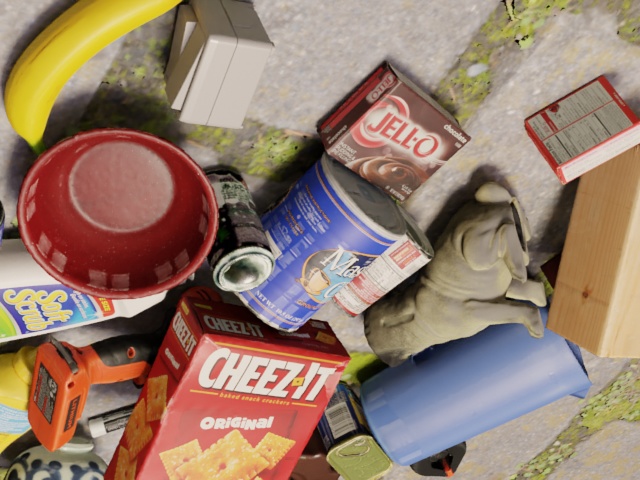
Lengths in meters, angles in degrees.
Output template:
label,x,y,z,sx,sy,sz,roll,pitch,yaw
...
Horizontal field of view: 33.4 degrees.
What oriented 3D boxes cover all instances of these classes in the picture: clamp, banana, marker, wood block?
label,x,y,z,sx,sy,sz,roll,pitch,yaw
clamp,0.150,0.253,1.351,0.120,0.039,0.171,-29,145,13
banana,-0.178,-0.142,0.797,0.198,0.037,0.069,-42,152,21
marker,-0.186,0.184,1.141,0.121,0.020,0.020,-17,138,-8
wood block,0.305,0.005,1.060,0.090,0.091,0.206,4,104,-27

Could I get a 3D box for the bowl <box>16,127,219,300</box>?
label,x,y,z,sx,sy,sz,roll,pitch,yaw
bowl,-0.165,-0.031,0.881,0.162,0.055,0.162,-3,122,-5

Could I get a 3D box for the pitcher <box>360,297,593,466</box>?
label,x,y,z,sx,sy,sz,roll,pitch,yaw
pitcher,0.165,0.146,1.193,0.243,0.149,0.145,-29,154,11

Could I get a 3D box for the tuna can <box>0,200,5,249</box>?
label,x,y,z,sx,sy,sz,roll,pitch,yaw
tuna can,-0.292,-0.014,0.837,0.086,0.086,0.034,1,131,-25

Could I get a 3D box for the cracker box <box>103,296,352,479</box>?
label,x,y,z,sx,sy,sz,roll,pitch,yaw
cracker box,-0.089,0.170,1.012,0.163,0.072,0.214,13,114,-33

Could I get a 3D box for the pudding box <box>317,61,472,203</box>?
label,x,y,z,sx,sy,sz,roll,pitch,yaw
pudding box,0.066,-0.094,0.951,0.090,0.039,0.113,-43,136,19

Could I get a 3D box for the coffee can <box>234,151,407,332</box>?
label,x,y,z,sx,sy,sz,roll,pitch,yaw
coffee can,-0.006,0.001,0.969,0.140,0.103,0.102,-42,135,20

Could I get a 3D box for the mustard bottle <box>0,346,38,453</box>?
label,x,y,z,sx,sy,sz,roll,pitch,yaw
mustard bottle,-0.319,0.162,1.029,0.192,0.058,0.096,-41,137,19

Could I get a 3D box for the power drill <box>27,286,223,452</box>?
label,x,y,z,sx,sy,sz,roll,pitch,yaw
power drill,-0.184,0.138,1.028,0.187,0.057,0.185,-16,134,-40

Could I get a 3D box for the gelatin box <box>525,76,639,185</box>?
label,x,y,z,sx,sy,sz,roll,pitch,yaw
gelatin box,0.247,-0.102,0.998,0.089,0.073,0.030,-30,138,7

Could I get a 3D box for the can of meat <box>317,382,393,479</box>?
label,x,y,z,sx,sy,sz,roll,pitch,yaw
can of meat,0.034,0.223,1.232,0.057,0.084,0.102,-28,139,6

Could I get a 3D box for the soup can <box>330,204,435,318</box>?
label,x,y,z,sx,sy,sz,roll,pitch,yaw
soup can,0.052,0.020,1.042,0.102,0.068,0.068,-38,137,15

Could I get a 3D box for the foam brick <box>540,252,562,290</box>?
label,x,y,z,sx,sy,sz,roll,pitch,yaw
foam brick,0.289,0.053,1.176,0.051,0.078,0.053,-36,137,16

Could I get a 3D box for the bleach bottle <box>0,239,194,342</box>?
label,x,y,z,sx,sy,sz,roll,pitch,yaw
bleach bottle,-0.235,0.036,0.934,0.250,0.068,0.103,-9,137,-19
